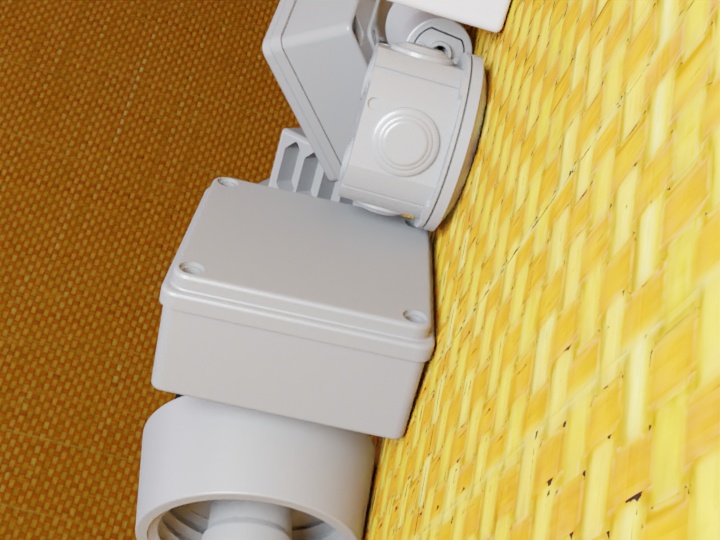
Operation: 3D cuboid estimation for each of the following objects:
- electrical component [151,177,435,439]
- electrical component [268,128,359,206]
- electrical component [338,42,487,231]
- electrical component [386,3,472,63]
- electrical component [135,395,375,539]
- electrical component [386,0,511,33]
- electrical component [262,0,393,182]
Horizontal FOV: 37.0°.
[{"bbox_3d":[-0.026,0.013,0.469,0.108,0.109,0.056,-84,7,-63],"label":"electrical component"},{"bbox_3d":[-0.003,-0.058,0.707,0.076,0.083,0.047,-11,-57,-52],"label":"electrical component"},{"bbox_3d":[0.023,-0.061,0.478,0.080,0.051,0.080,-165,90,-85],"label":"electrical component"},{"bbox_3d":[0.038,-0.121,0.564,0.065,0.044,0.044,-97,22,-65],"label":"electrical component"},{"bbox_3d":[-0.048,0.107,0.481,0.108,0.108,0.060,110,167,-50],"label":"electrical component"},{"bbox_3d":[0.040,-0.151,0.472,0.047,0.066,0.076,-91,17,-75],"label":"electrical component"},{"bbox_3d":[-0.001,-0.125,0.634,0.108,0.056,0.108,-76,-31,-42],"label":"electrical component"}]
